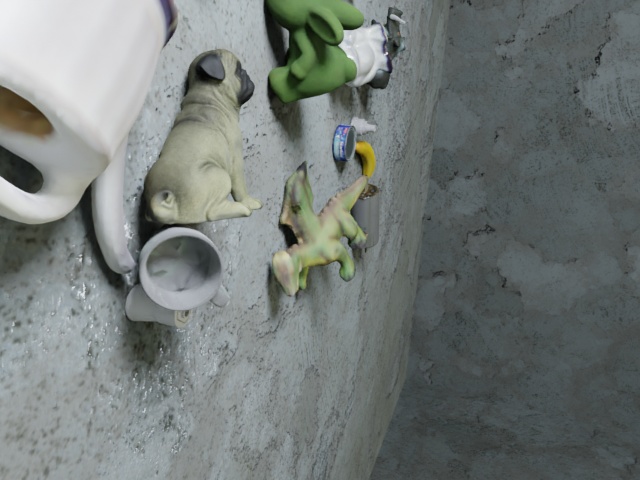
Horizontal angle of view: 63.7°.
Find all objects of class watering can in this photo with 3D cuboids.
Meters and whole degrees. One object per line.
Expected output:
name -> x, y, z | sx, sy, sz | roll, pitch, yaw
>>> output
watering can -> -0.189, -0.109, 0.415 | 0.341, 0.104, 0.228 | 91, 14, -69

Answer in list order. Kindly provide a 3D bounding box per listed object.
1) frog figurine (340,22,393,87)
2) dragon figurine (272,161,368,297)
frog figurine -> 0.061, -0.377, 1.078 | 0.161, 0.124, 0.134 | -32, 151, -18
dragon figurine -> 0.003, -0.051, 1.023 | 0.237, 0.122, 0.420 | 65, 35, -46
